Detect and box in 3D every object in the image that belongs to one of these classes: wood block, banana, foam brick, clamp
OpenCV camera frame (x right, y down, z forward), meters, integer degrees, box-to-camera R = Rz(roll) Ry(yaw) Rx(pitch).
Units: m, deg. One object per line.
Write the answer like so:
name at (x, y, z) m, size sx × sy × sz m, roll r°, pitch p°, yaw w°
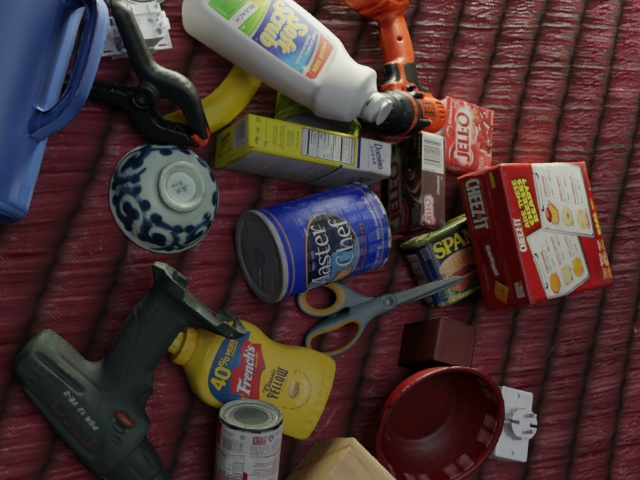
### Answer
wood block at (0.061, 0.315, 1.150) m, size 0.206 × 0.091 × 0.090 m, roll 46°, pitch 63°, yaw -12°
banana at (-0.109, -0.169, 1.183) m, size 0.197 × 0.037 × 0.069 m, roll -43°, pitch 101°, yaw -27°
foam brick at (0.135, 0.124, 1.232) m, size 0.053 × 0.078 × 0.051 m, roll 19°, pitch 71°, yaw -23°
clamp at (-0.191, -0.151, 1.109) m, size 0.171 × 0.120 × 0.039 m, roll 48°, pitch 28°, yaw -17°

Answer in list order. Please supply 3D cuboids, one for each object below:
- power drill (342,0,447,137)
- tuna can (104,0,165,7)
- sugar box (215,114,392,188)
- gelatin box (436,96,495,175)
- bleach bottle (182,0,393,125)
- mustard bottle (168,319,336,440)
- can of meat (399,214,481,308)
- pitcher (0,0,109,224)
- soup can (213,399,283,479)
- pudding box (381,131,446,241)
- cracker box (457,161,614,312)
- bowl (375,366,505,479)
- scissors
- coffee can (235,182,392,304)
power drill at (0.076, -0.210, 1.240) m, size 0.184 × 0.057 × 0.187 m, roll -6°, pitch 82°, yaw -61°
tuna can at (-0.202, -0.288, 1.159) m, size 0.086 × 0.034 × 0.086 m, roll 5°, pitch 78°, yaw -27°
sugar box at (-0.018, -0.095, 1.185) m, size 0.176 × 0.093 × 0.048 m, roll 7°, pitch 78°, yaw -27°
gelatin box at (0.178, -0.126, 1.327) m, size 0.073 × 0.030 × 0.089 m, roll 13°, pitch 75°, yaw -25°
bleach bottle at (-0.026, -0.205, 1.148) m, size 0.251 × 0.068 × 0.102 m, roll 35°, pitch 64°, yaw 18°
mustard bottle at (-0.083, 0.136, 1.127) m, size 0.191 × 0.058 × 0.096 m, roll 25°, pitch 83°, yaw -21°
can of meat at (0.157, 0.025, 1.274) m, size 0.101 × 0.058 × 0.084 m, roll -25°, pitch 96°, yaw -28°
pitcher at (-0.302, -0.143, 1.021) m, size 0.144 × 0.149 × 0.243 m, roll 14°, pitch 78°, yaw -24°
soup can at (-0.074, 0.222, 1.088) m, size 0.068 × 0.069 × 0.102 m, roll -4°, pitch 111°, yaw -28°
pudding box at (0.107, -0.060, 1.245) m, size 0.039 × 0.090 × 0.113 m, roll 11°, pitch 75°, yaw -27°
cracker box at (0.263, -0.008, 1.291) m, size 0.213 × 0.072 × 0.164 m, roll -7°, pitch 83°, yaw -49°
bowl at (0.126, 0.203, 1.203) m, size 0.162 × 0.055 × 0.162 m, roll -9°, pitch 115°, yaw -20°
scissors at (0.059, 0.059, 1.214) m, size 0.201 × 0.016 × 0.096 m, roll -33°, pitch 88°, yaw -14°
coffee can at (-0.008, 0.001, 1.166) m, size 0.140 × 0.103 × 0.103 m, roll -17°, pitch 88°, yaw -29°
